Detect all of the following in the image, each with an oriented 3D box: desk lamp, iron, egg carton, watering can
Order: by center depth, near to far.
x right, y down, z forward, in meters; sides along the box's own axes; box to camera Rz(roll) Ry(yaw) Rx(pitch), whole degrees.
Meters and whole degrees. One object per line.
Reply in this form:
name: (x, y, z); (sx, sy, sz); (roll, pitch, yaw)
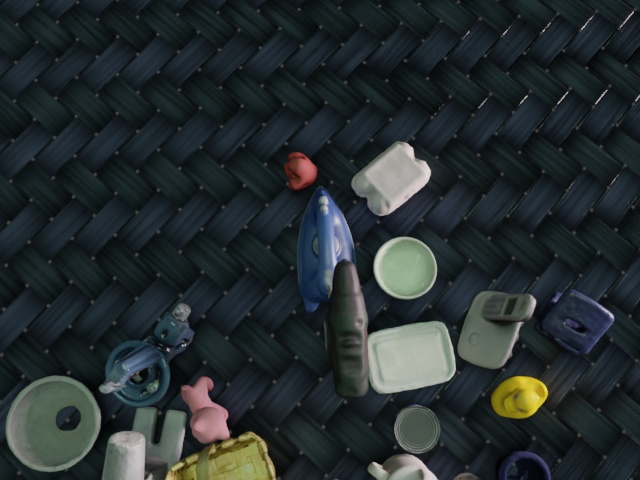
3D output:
desk lamp: (-0.315, 0.397, 0.971); (0.118, 0.213, 0.203); (7, 79, 1)
watering can: (0.164, 0.437, 0.980); (0.173, 0.194, 0.101); (8, 79, 1)
iron: (0.010, 0.004, 1.090); (0.118, 0.141, 0.258); (-5, 79, -1)
egg carton: (0.144, -0.123, 1.153); (0.150, 0.069, 0.107); (-41, 82, -8)

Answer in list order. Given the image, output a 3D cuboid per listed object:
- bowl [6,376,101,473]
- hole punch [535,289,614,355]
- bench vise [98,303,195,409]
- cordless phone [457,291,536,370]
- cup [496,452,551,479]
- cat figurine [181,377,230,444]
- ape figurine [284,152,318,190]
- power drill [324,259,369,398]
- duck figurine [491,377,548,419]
bowl: (-0.476, 0.333, 1.053); (0.167, 0.075, 0.167); (0, 79, -1)
hole punch: (0.484, 0.159, 1.091); (0.108, 0.091, 0.101); (32, 80, 6)
bench vise: (-0.314, 0.200, 1.007); (0.121, 0.220, 0.207); (15, 79, 3)
cordless phone: (0.326, 0.162, 1.041); (0.094, 0.185, 0.148); (20, 79, 4)
cup: (0.363, 0.435, 1.033); (0.092, 0.095, 0.117); (-29, 81, -6)
cat figurine: (-0.212, 0.315, 1.038); (0.067, 0.118, 0.128); (-32, 81, -6)
ape figurine: (-0.042, -0.140, 1.143); (0.076, 0.092, 0.078); (19, 79, 3)
power drill: (0.046, 0.161, 1.025); (0.075, 0.208, 0.230); (-5, 79, -1)
duck figurine: (0.379, 0.295, 1.066); (0.104, 0.086, 0.077); (-18, 79, -4)
